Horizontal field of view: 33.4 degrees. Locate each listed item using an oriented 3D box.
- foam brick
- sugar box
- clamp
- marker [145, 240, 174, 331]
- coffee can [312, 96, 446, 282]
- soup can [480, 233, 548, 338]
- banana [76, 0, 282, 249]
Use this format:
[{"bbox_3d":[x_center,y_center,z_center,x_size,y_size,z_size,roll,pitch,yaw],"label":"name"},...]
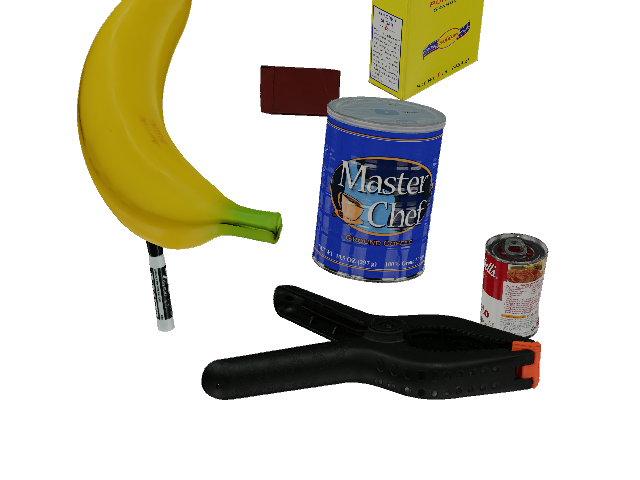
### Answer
[{"bbox_3d":[-0.023,-0.162,1.163,0.078,0.051,0.053,0,11,-18],"label":"foam brick"},{"bbox_3d":[0.084,-0.202,0.803,0.093,0.176,0.048,-32,53,-31],"label":"sugar box"},{"bbox_3d":[0.040,0.069,0.719,0.210,0.036,0.164,2,18,8],"label":"clamp"},{"bbox_3d":[-0.179,0.044,1.188,0.020,0.121,0.020,-4,23,1],"label":"marker"},{"bbox_3d":[0.050,-0.046,0.937,0.103,0.140,0.103,5,20,-2],"label":"coffee can"},{"bbox_3d":[0.215,0.052,1.189,0.068,0.102,0.068,0,28,0],"label":"soup can"},{"bbox_3d":[-0.074,-0.058,0.474,0.069,0.037,0.198,-6,46,-17],"label":"banana"}]
